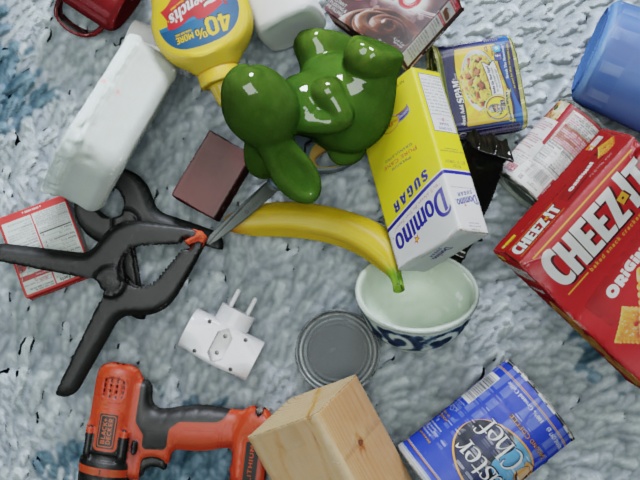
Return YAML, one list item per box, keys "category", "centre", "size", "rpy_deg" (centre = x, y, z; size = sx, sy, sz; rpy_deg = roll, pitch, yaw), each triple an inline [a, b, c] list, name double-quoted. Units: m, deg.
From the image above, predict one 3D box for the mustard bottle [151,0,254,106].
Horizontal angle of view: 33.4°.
- category: "mustard bottle"
  centre: [-0.116, -0.219, 1.008]
  size: [0.096, 0.058, 0.191]
  rpy_deg: [-18, 88, 5]

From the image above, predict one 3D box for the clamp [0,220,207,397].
- category: "clamp"
  centre: [-0.204, 0.051, 1.049]
  size: [0.210, 0.036, 0.164]
  rpy_deg: [-20, 93, 3]

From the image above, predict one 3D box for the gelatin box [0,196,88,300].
- category: "gelatin box"
  centre: [-0.276, 0.008, 1.084]
  size: [0.073, 0.030, 0.089]
  rpy_deg: [-21, 88, -2]

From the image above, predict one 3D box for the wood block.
- category: "wood block"
  centre: [0.032, 0.248, 1.026]
  size: [0.090, 0.090, 0.206]
  rpy_deg: [-25, 95, 33]

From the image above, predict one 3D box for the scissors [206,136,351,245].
- category: "scissors"
  centre: [-0.046, -0.080, 1.076]
  size: [0.201, 0.016, 0.096]
  rpy_deg: [-27, 81, -14]

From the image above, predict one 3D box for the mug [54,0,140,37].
- category: "mug"
  centre: [-0.226, -0.254, 1.069]
  size: [0.081, 0.093, 0.117]
  rpy_deg: [33, 119, -5]

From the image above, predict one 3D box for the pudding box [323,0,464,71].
- category: "pudding box"
  centre: [0.073, -0.232, 1.068]
  size: [0.114, 0.039, 0.090]
  rpy_deg: [41, 89, 28]

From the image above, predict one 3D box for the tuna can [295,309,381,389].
- category: "tuna can"
  centre: [0.018, 0.112, 1.081]
  size: [0.086, 0.034, 0.086]
  rpy_deg: [0, 89, 0]

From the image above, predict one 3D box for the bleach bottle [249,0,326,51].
- category: "bleach bottle"
  centre: [-0.076, -0.321, 1.070]
  size: [0.068, 0.102, 0.251]
  rpy_deg: [-25, 83, 8]

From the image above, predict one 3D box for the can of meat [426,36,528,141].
- category: "can of meat"
  centre: [0.158, -0.152, 1.079]
  size: [0.084, 0.057, 0.102]
  rpy_deg: [-10, 89, -3]

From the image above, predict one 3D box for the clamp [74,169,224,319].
- category: "clamp"
  centre: [-0.197, -0.006, 1.082]
  size: [0.171, 0.039, 0.120]
  rpy_deg: [40, 85, 2]

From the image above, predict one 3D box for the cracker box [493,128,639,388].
- category: "cracker box"
  centre: [0.303, 0.024, 1.040]
  size: [0.213, 0.072, 0.164]
  rpy_deg: [42, 89, -18]

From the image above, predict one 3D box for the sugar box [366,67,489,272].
- category: "sugar box"
  centre: [0.095, -0.067, 1.033]
  size: [0.048, 0.094, 0.176]
  rpy_deg: [6, 62, -37]

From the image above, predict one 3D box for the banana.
- category: "banana"
  centre: [0.004, -0.007, 1.069]
  size: [0.198, 0.069, 0.037]
  rpy_deg: [18, 127, 16]

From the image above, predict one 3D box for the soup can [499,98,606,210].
- category: "soup can"
  centre: [0.233, -0.083, 1.072]
  size: [0.068, 0.068, 0.102]
  rpy_deg: [42, 89, 1]

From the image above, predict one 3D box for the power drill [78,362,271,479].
- category: "power drill"
  centre: [-0.146, 0.224, 1.065]
  size: [0.187, 0.057, 0.184]
  rpy_deg: [8, 88, 0]

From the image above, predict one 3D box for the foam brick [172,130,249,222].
- category: "foam brick"
  centre: [-0.107, -0.063, 1.076]
  size: [0.051, 0.053, 0.078]
  rpy_deg: [31, 89, 0]

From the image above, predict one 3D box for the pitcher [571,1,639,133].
- category: "pitcher"
  centre: [0.374, -0.137, 1.035]
  size: [0.243, 0.149, 0.145]
  rpy_deg: [23, 79, 4]

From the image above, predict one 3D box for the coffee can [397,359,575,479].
- category: "coffee can"
  centre: [0.162, 0.199, 1.046]
  size: [0.140, 0.103, 0.103]
  rpy_deg: [-39, 89, -2]
